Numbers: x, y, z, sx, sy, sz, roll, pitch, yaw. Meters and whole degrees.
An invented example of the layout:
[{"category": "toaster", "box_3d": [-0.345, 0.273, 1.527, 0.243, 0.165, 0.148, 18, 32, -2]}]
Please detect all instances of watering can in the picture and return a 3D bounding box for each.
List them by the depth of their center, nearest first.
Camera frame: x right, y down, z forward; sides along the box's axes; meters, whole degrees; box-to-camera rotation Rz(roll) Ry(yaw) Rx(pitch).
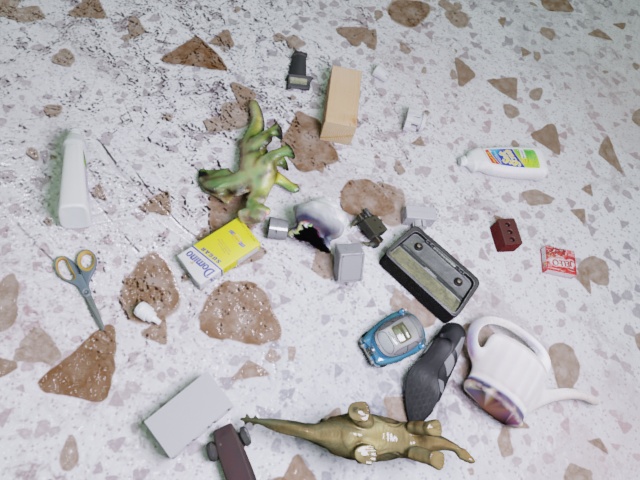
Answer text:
[{"category": "watering can", "box_3d": [0.472, 0.332, 1.189, 0.349, 0.228, 0.102, 39, -26, 6]}]

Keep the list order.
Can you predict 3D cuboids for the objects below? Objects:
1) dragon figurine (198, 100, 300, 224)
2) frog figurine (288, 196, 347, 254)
[{"category": "dragon figurine", "box_3d": [-0.199, -0.198, 1.329, 0.244, 0.418, 0.119, -21, -34, -13]}, {"category": "frog figurine", "box_3d": [0.004, -0.064, 1.276, 0.137, 0.120, 0.163, 10, 48, 20]}]
